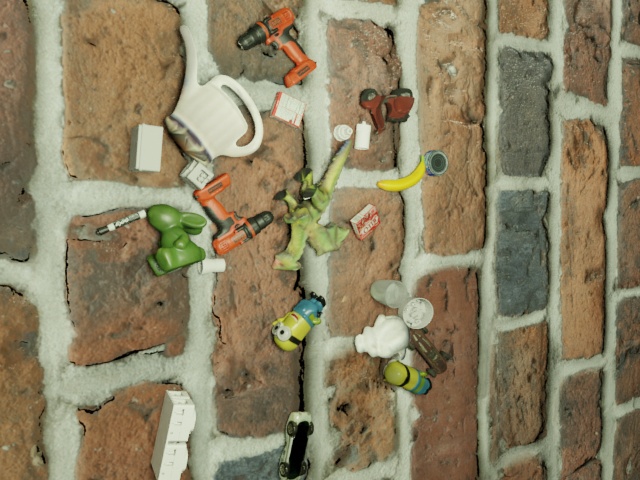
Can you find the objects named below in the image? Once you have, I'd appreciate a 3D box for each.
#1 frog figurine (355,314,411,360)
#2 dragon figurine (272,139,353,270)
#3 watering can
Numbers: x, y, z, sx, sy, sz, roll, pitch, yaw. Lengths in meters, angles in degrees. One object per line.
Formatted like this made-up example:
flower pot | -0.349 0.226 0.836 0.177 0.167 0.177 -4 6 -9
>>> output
frog figurine | 0.187 0.289 1.555 0.159 0.120 0.140 12 55 -18
dragon figurine | 0.004 -0.074 1.473 0.414 0.123 0.238 -45 128 -16
watering can | -0.294 -0.337 1.288 0.227 0.104 0.343 -46 112 -17
